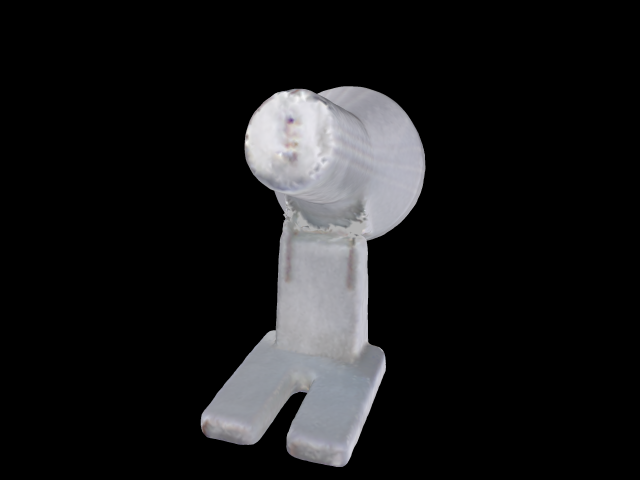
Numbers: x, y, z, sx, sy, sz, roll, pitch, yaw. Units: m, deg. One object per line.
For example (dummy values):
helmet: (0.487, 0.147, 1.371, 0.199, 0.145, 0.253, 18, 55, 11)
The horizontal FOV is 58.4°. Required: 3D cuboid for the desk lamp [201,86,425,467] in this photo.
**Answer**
desk lamp: (0.004, 0.001, 0.400, 0.117, 0.214, 0.203, 5, 19, 15)
